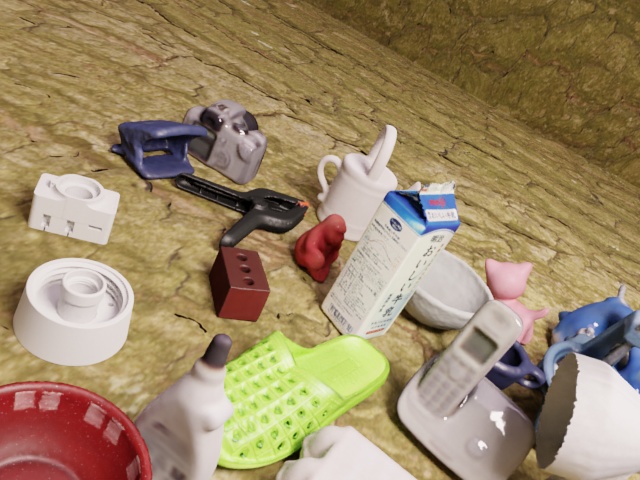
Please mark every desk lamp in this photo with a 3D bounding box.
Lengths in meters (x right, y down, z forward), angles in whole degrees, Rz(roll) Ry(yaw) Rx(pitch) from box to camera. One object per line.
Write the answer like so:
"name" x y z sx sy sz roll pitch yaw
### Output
"desk lamp" 0.293 0.241 0.586 0.203 0.213 0.118 31 30 4

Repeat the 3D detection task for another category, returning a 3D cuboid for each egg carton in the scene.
"egg carton" 0.034 0.240 0.514 0.150 0.069 0.107 36 30 12

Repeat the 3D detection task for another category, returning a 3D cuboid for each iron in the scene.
"iron" 0.458 0.183 0.885 0.119 0.141 0.258 25 30 -6

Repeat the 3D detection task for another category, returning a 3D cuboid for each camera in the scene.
"camera" -0.145 -0.184 0.984 0.143 0.100 0.137 33 30 8

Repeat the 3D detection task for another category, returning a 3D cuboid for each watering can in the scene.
"watering can" 0.085 -0.100 0.954 0.173 0.194 0.100 13 33 -25

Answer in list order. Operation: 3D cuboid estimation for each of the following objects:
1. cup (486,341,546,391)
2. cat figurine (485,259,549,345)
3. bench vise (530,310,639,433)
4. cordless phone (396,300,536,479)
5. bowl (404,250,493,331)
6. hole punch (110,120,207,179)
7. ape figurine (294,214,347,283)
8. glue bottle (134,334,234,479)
"cup" 0.221 0.174 0.746 0.117 0.095 0.092 30 30 3
"cat figurine" 0.311 0.091 0.927 0.067 0.117 0.127 -6 44 -44
"bench vise" 0.356 0.154 0.765 0.121 0.219 0.207 25 30 -5
"cordless phone" 0.185 0.169 0.634 0.147 0.185 0.094 39 31 18
"bowl" 0.174 0.082 0.869 0.168 0.074 0.167 21 31 -13
"hole punch" -0.243 -0.155 0.867 0.101 0.091 0.109 42 32 22
"ape figurine" 0.008 0.003 0.834 0.078 0.092 0.076 -8 45 -46
"glue bottle" -0.102 0.137 0.454 0.078 0.173 0.037 35 30 12
